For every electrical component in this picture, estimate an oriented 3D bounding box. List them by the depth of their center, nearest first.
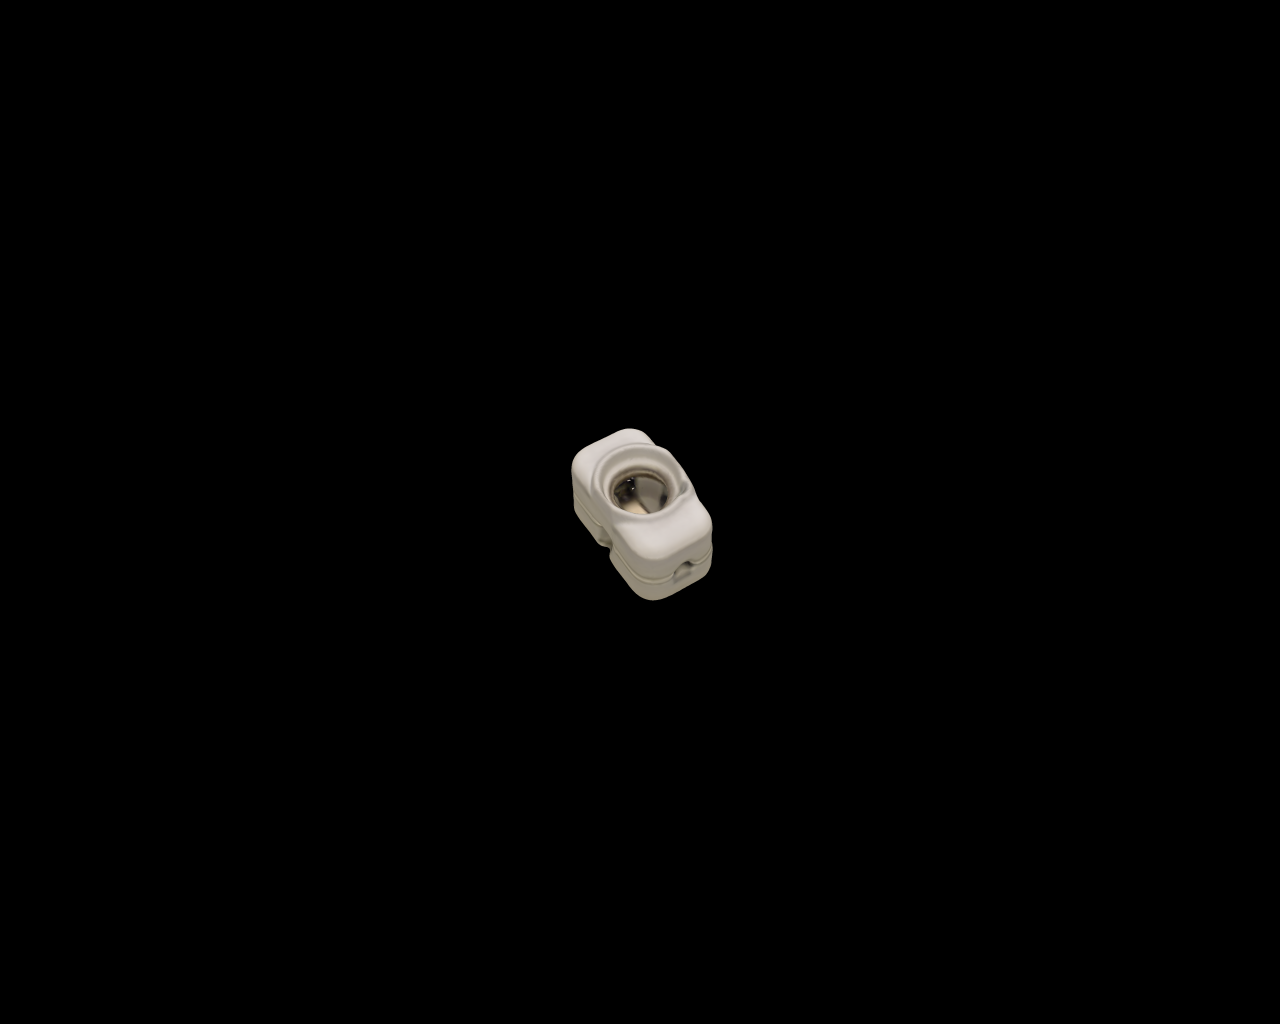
[{"bbox_3d":[0.001,-0.003,0.650,0.054,0.095,0.059,-27,-32,-18],"label":"electrical component"}]
